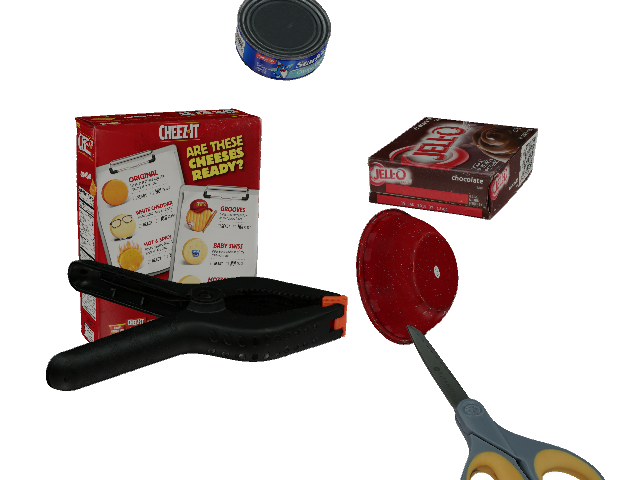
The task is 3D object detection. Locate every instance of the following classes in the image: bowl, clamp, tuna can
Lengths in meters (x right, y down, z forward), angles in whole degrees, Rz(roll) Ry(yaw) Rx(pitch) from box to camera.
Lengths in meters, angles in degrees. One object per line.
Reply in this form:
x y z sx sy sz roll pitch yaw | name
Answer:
0.112 0.039 1.238 0.055 0.162 0.161 -9 -6 40 | bowl
-0.088 0.050 0.756 0.209 0.036 0.165 -3 25 -14 | clamp
-0.035 -0.188 0.976 0.086 0.086 0.034 0 -32 -11 | tuna can

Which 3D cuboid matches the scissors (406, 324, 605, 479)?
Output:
0.114 0.114 0.660 0.096 0.016 0.202 1 33 -5 | scissors

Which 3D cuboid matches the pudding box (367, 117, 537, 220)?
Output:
0.096 -0.054 0.758 0.090 0.039 0.113 10 23 24 | pudding box

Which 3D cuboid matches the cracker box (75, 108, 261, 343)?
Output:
-0.144 -0.013 1.010 0.163 0.214 0.072 -7 17 -29 | cracker box
